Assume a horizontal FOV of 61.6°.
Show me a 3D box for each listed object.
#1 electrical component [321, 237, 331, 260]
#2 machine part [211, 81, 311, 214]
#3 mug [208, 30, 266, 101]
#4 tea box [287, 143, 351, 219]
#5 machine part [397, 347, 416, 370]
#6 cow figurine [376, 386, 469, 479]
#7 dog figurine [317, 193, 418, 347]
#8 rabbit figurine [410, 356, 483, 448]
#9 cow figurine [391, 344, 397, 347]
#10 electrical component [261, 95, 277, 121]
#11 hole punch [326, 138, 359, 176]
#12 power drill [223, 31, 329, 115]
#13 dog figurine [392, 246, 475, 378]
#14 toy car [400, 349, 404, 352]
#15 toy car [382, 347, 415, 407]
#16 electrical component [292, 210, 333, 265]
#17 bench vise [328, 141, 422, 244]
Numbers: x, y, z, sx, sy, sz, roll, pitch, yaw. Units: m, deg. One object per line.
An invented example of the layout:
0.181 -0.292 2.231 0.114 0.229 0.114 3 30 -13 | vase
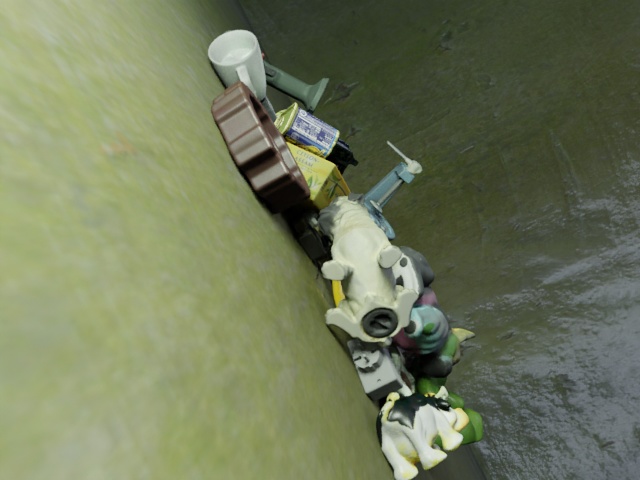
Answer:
-0.002 -0.003 0.982 0.094 0.021 0.063 61 6 -7 | electrical component
-0.079 -0.122 0.719 0.179 0.056 0.179 60 7 -13 | machine part
-0.122 -0.268 0.879 0.110 0.081 0.107 61 -4 31 | mug
-0.009 -0.077 0.868 0.098 0.068 0.169 28 -10 22 | tea box
0.200 0.307 1.059 0.243 0.079 0.079 60 7 -12 | machine part
0.131 0.232 0.691 0.167 0.068 0.098 -3 56 -59 | cow figurine
0.060 0.038 0.764 0.191 0.121 0.172 -97 -177 -65 | dog figurine
0.191 0.280 0.952 0.159 0.121 0.170 20 54 -48 | rabbit figurine
0.118 0.126 1.002 0.127 0.085 0.195 33 16 -23 | cow figurine
-0.105 -0.221 0.959 0.074 0.048 0.119 55 8 -45 | electrical component
-0.016 -0.152 0.979 0.142 0.115 0.092 26 22 -30 | hole punch
-0.089 -0.322 1.058 0.207 0.086 0.232 20 2 -4 | power drill
0.169 0.121 0.878 0.219 0.109 0.191 26 56 -46 | dog figurine
0.158 0.231 1.147 0.202 0.053 0.089 60 14 3 | toy car
0.124 0.239 0.830 0.073 0.056 0.202 61 6 -18 | toy car
-0.007 -0.005 0.844 0.102 0.045 0.078 58 9 -31 | electrical component
0.098 -0.065 1.023 0.129 0.240 0.224 39 20 -11 | bench vise
